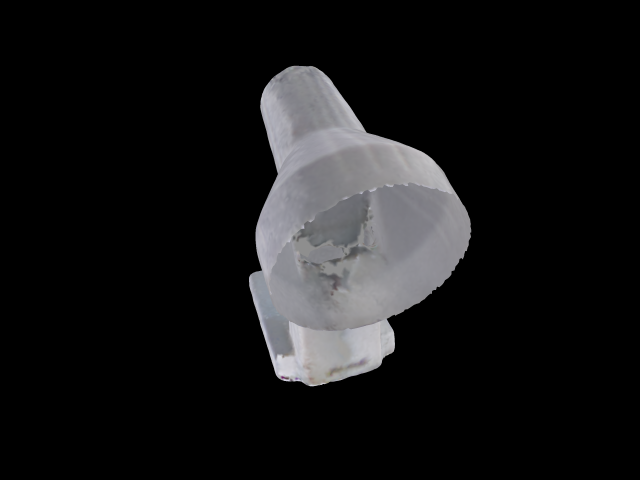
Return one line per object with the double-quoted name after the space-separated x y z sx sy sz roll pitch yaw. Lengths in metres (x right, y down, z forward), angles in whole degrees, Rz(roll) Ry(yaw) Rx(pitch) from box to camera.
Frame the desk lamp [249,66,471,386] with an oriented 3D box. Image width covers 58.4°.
0.004 0.001 0.400 0.118 0.214 0.202 -10 34 -15 "desk lamp"
